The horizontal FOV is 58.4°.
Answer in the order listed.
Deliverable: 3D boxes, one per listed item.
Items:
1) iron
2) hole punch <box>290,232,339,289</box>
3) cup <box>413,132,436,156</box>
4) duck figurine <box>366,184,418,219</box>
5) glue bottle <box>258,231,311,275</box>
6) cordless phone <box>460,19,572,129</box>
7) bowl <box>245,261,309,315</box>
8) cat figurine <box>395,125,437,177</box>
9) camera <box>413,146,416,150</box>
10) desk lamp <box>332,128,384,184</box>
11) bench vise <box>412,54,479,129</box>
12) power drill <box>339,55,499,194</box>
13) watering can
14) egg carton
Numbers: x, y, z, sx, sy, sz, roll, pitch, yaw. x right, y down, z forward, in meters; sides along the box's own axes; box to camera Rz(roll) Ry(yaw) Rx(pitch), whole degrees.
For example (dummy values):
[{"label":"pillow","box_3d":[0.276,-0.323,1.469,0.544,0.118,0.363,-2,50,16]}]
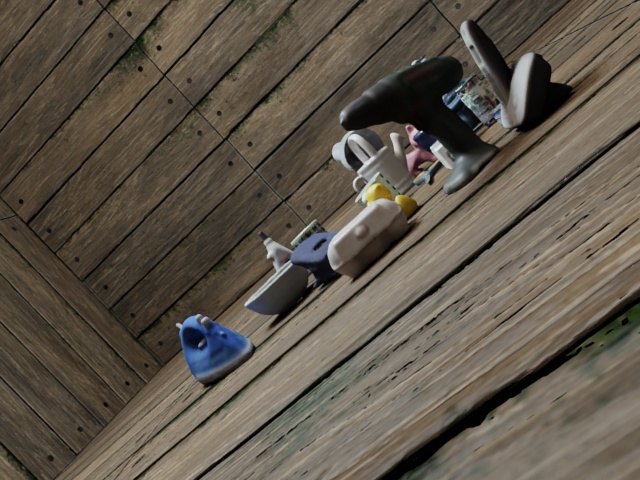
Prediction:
[{"label":"iron","box_3d":[-0.227,0.206,1.186,0.119,0.141,0.258,-45,4,-30]},{"label":"hole punch","box_3d":[0.012,0.025,1.132,0.109,0.091,0.101,-46,5,-40]},{"label":"cup","box_3d":[0.264,-0.217,1.228,0.092,0.095,0.118,-43,4,0]},{"label":"duck figurine","box_3d":[0.123,-0.067,1.051,0.078,0.086,0.104,-44,4,-23]},{"label":"glue bottle","box_3d":[-0.101,0.044,1.499,0.078,0.173,0.037,-44,4,-23]},{"label":"cordless phone","box_3d":[0.276,-0.261,0.868,0.094,0.185,0.147,-42,4,6]},{"label":"bowl","box_3d":[-0.080,0.111,1.248,0.167,0.075,0.167,-42,3,4]},{"label":"cat figurine","box_3d":[0.251,-0.240,1.464,0.127,0.118,0.067,-41,4,18]},{"label":"camera","box_3d":[0.327,-0.305,1.557,0.137,0.101,0.143,-44,4,-25]},{"label":"desk lamp","box_3d":[0.126,-0.200,1.588,0.118,0.213,0.203,-43,4,-12]},{"label":"bench vise","box_3d":[0.314,-0.363,1.404,0.121,0.220,0.208,-41,4,27]},{"label":"power drill","box_3d":[0.168,-0.179,0.894,0.230,0.208,0.075,-44,4,-23]},{"label":"watering can","box_3d":[0.147,-0.193,1.430,0.173,0.194,0.100,-45,4,-28]},{"label":"egg carton","box_3d":[0.077,-0.005,0.944,0.150,0.069,0.107,-42,4,6]}]
